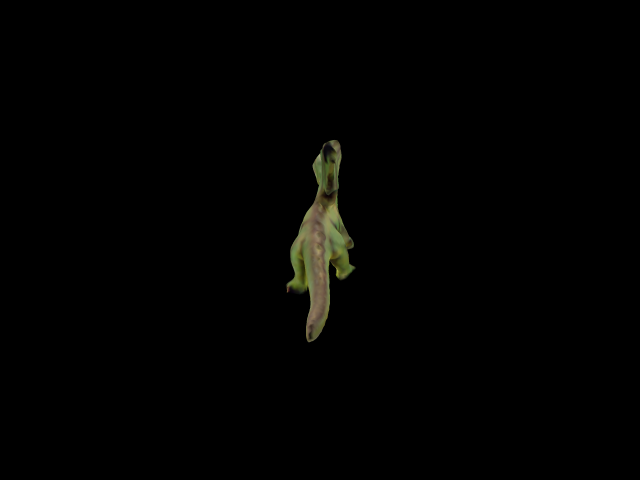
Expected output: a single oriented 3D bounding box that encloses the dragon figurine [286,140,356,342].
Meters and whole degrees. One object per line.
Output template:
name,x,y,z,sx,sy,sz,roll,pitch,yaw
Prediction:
dragon figurine,0.003,-0.043,0.850,0.122,0.238,0.417,0,23,0
